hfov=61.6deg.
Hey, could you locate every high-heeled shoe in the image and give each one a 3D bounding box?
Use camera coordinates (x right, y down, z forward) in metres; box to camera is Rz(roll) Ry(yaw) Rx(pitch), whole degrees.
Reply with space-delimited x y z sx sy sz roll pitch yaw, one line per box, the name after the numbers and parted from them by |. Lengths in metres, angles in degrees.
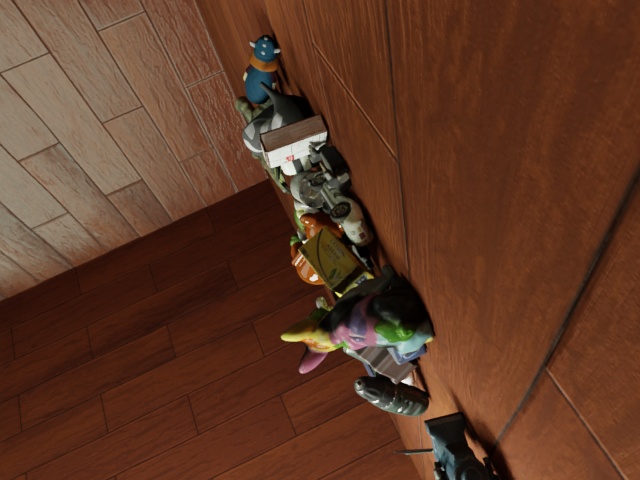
-0.076 -0.207 1.064 0.145 0.086 0.248 45 157 12 | high-heeled shoe

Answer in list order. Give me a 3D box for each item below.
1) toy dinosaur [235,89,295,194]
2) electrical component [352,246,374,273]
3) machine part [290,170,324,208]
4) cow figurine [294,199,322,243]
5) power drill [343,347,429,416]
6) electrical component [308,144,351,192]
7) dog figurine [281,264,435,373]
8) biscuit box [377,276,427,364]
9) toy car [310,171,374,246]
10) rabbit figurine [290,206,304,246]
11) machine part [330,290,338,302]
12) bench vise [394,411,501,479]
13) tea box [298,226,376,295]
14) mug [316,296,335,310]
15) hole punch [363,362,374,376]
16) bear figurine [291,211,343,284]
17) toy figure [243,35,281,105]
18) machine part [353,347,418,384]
-0.109 -0.267 1.256 0.199 0.105 0.470 51 163 39 | toy dinosaur
0.083 0.023 1.083 0.063 0.021 0.094 77 168 -68 | electrical component
-0.019 -0.114 1.169 0.243 0.079 0.079 -139 24 -79 | machine part
-0.012 -0.076 1.300 0.068 0.098 0.167 61 -159 -70 | cow figurine
0.126 0.282 1.155 0.232 0.086 0.207 32 -172 -32 | power drill
0.016 -0.123 0.908 0.078 0.045 0.102 73 171 -52 | electrical component
0.052 0.145 0.870 0.108 0.219 0.192 63 177 -20 | dog figurine
0.127 0.145 1.002 0.203 0.059 0.062 -122 9 -62 | biscuit box
0.037 -0.060 0.963 0.073 0.056 0.202 60 180 -38 | toy car
-0.019 -0.019 1.398 0.159 0.121 0.170 51 170 44 | rabbit figurine
0.084 0.142 1.322 0.200 0.087 0.202 70 175 -52 | machine part
0.225 0.402 0.836 0.223 0.129 0.240 122 135 -74 | bench vise
0.037 0.046 0.976 0.098 0.068 0.169 50 -175 19 | tea box
0.019 0.181 1.248 0.109 0.081 0.107 59 -176 -1 | mug
0.157 0.304 1.363 0.142 0.092 0.115 60 178 13 | hole punch
-0.001 -0.001 1.179 0.132 0.120 0.195 -97 10 -52 | bear figurine
-0.112 -0.331 1.033 0.154 0.064 0.058 113 146 -52 | toy figure
0.112 0.206 1.079 0.179 0.056 0.179 39 -172 -7 | machine part
